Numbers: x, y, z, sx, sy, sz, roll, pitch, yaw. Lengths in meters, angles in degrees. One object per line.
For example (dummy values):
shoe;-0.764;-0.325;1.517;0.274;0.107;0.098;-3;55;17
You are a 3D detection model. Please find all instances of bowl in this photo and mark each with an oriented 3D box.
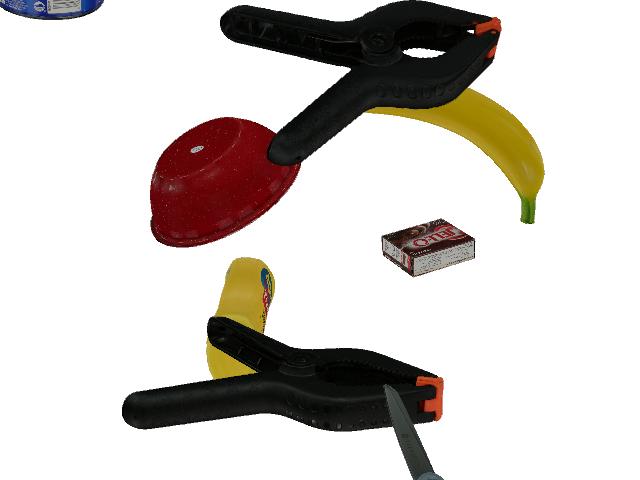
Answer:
bowl;-0.101;-0.067;1.000;0.162;0.055;0.162;-21;33;15

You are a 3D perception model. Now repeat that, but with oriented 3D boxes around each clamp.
clamp;-0.017;0.096;0.762;0.210;0.036;0.164;3;19;9
clamp;0.030;-0.099;0.641;0.171;0.120;0.039;-7;-27;-5

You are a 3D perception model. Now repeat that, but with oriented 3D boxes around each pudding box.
pudding box;0.161;0.010;1.595;0.113;0.039;0.090;-18;28;-22

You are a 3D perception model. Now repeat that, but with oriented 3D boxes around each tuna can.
tuna can;-0.204;-0.198;0.801;0.086;0.034;0.086;6;36;-4

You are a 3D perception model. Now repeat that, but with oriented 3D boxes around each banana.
banana;0.107;-0.091;0.857;0.198;0.069;0.037;32;2;-1

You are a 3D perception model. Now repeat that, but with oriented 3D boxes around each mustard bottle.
mustard bottle;-0.084;0.074;1.177;0.058;0.096;0.191;2;28;3

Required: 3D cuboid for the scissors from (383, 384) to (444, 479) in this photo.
scissors;0.083;0.151;0.610;0.096;0.016;0.201;6;32;0
